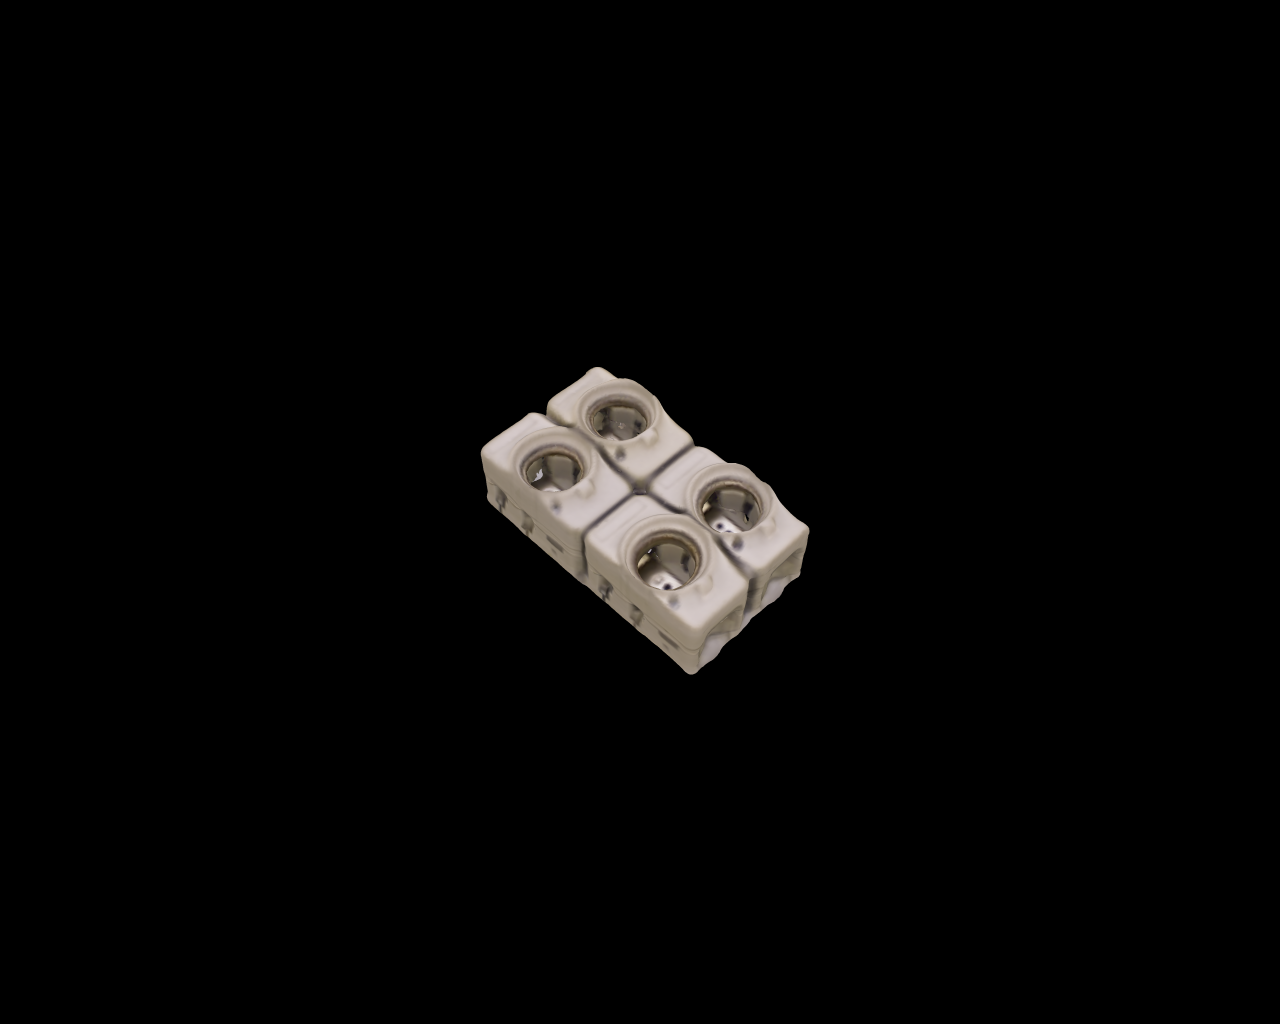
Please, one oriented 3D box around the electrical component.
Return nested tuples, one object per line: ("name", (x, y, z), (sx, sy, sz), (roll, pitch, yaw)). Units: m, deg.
("electrical component", (0.001, -0.003, 0.650), (0.105, 0.060, 0.186), (-39, 63, -25))
